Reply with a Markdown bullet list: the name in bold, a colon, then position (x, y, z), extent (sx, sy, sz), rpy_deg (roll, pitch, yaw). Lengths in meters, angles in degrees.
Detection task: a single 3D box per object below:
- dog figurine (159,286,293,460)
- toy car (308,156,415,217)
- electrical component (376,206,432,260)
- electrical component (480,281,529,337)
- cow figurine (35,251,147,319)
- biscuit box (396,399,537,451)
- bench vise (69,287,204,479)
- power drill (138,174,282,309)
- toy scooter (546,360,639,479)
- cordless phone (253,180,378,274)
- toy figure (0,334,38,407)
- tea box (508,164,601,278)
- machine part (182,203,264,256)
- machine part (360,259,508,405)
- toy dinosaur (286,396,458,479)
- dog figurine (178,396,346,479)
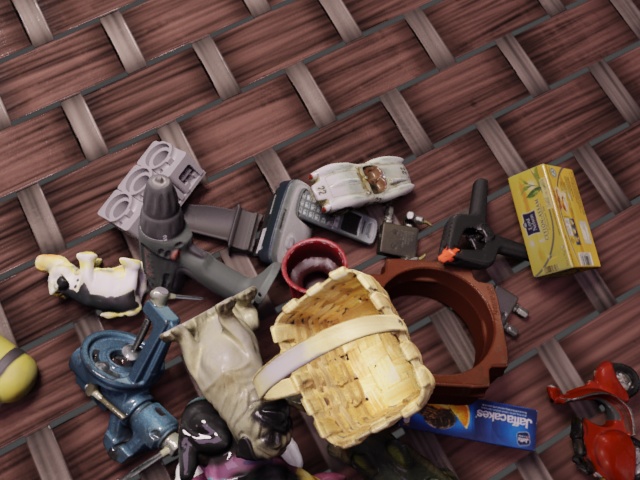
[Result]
- **dog figurine**: position (-0.098, 0.171, 0.685), extent (0.121, 0.172, 0.190), rpy_deg (-28, 90, 14)
- **toy car**: position (0.068, -0.088, 0.852), extent (0.202, 0.056, 0.073), rpy_deg (-14, 77, -38)
- **electrical component**: position (0.135, -0.002, 0.871), extent (0.078, 0.045, 0.102), rpy_deg (17, 76, -5)
- **electrical component**: position (0.285, 0.109, 0.863), extent (0.094, 0.021, 0.063), rpy_deg (34, 77, 6)
- **cow figurine**: position (-0.354, 0.069, 0.826), extent (0.167, 0.068, 0.098), rpy_deg (5, 81, 0)
- **biscuit box**: position (0.214, 0.263, 0.800), extent (0.203, 0.059, 0.063), rpy_deg (10, 75, 0)
- **bench vise**: position (-0.250, 0.181, 0.746), extent (0.224, 0.129, 0.240), rpy_deg (39, 109, 32)
- **power drill**: position (-0.163, 0.027, 0.765), extent (0.207, 0.232, 0.086), rpy_deg (23, 49, -6)
- **toy scooter**: position (0.408, 0.271, 0.800), extent (0.135, 0.075, 0.184), rpy_deg (4, 72, -2)
- **cordless phone**: position (-0.002, -0.002, 0.858), extent (0.184, 0.089, 0.146), rpy_deg (19, 74, -17)
- **toy figure**: position (-0.496, 0.164, 0.786), extent (0.089, 0.082, 0.180), rpy_deg (-44, 79, -10)
- **tea box**: position (0.374, -0.029, 0.859), extent (0.098, 0.068, 0.169), rpy_deg (4, 70, -38)
- **machine part**: position (-0.167, -0.024, 0.870), extent (0.139, 0.039, 0.084), rpy_deg (15, 80, 0)
- **machine part**: position (0.158, 0.133, 0.789), extent (0.201, 0.087, 0.201), rpy_deg (4, 52, -4)
- **toy dinosaur**: position (0.145, 0.351, 0.705), extent (0.472, 0.198, 0.105), rpy_deg (35, 80, 8)
- **dog figurine**: position (-0.069, 0.296, 0.695), extent (0.219, 0.108, 0.191), rpy_deg (1, 76, -7)
